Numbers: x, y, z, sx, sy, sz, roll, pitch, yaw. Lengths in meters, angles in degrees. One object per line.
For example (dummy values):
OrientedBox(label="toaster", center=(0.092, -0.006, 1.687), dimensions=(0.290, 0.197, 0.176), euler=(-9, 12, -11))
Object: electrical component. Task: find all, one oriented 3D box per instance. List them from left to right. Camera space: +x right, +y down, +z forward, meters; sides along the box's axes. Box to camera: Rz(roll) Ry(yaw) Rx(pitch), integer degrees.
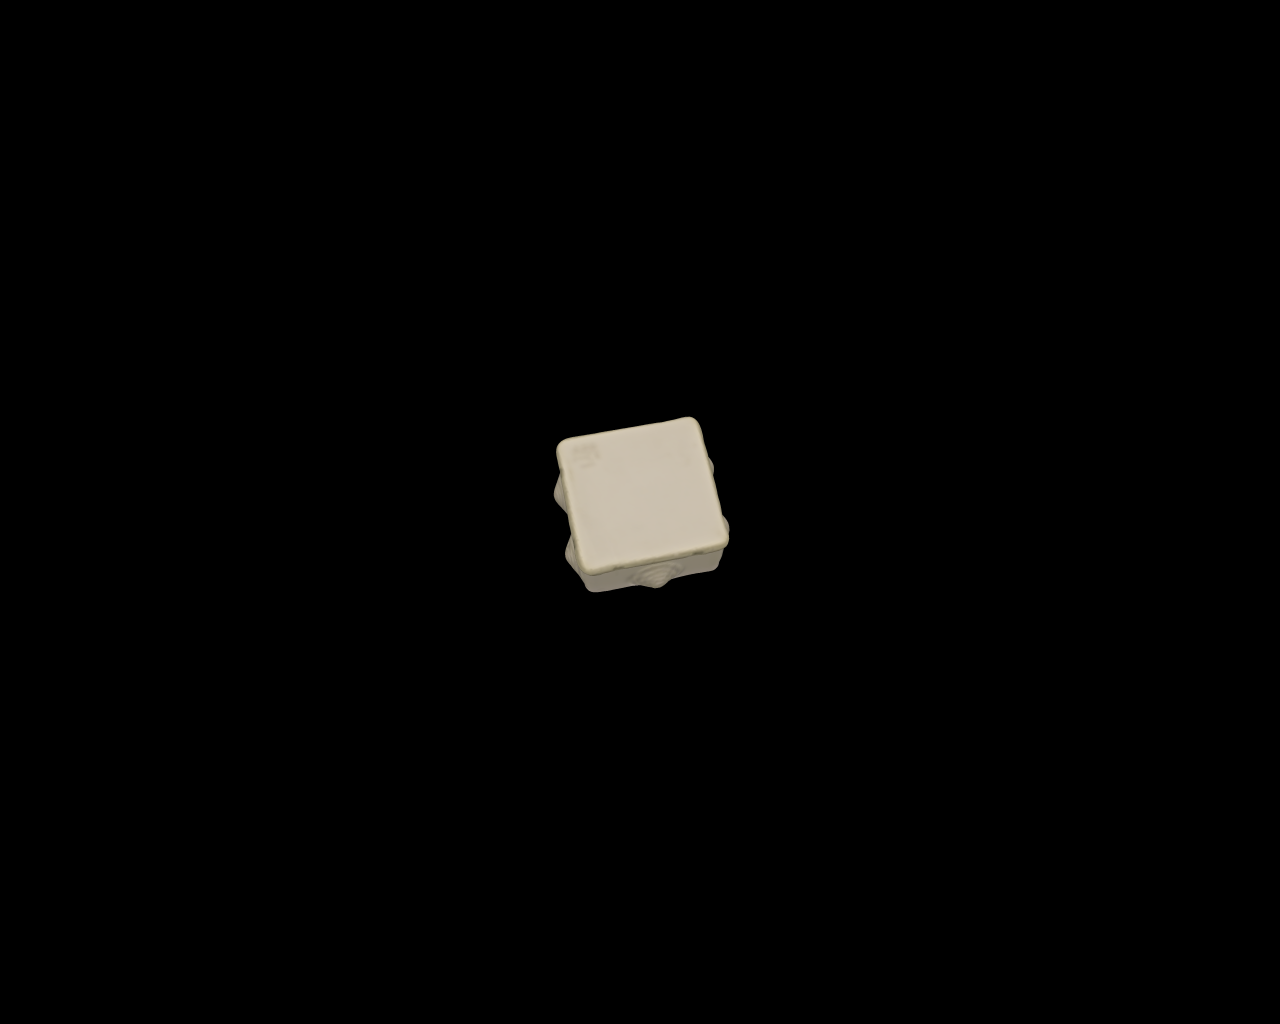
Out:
OrientedBox(label="electrical component", center=(0.001, -0.003, 0.650), dimensions=(0.100, 0.100, 0.048), euler=(-11, -24, -5))
